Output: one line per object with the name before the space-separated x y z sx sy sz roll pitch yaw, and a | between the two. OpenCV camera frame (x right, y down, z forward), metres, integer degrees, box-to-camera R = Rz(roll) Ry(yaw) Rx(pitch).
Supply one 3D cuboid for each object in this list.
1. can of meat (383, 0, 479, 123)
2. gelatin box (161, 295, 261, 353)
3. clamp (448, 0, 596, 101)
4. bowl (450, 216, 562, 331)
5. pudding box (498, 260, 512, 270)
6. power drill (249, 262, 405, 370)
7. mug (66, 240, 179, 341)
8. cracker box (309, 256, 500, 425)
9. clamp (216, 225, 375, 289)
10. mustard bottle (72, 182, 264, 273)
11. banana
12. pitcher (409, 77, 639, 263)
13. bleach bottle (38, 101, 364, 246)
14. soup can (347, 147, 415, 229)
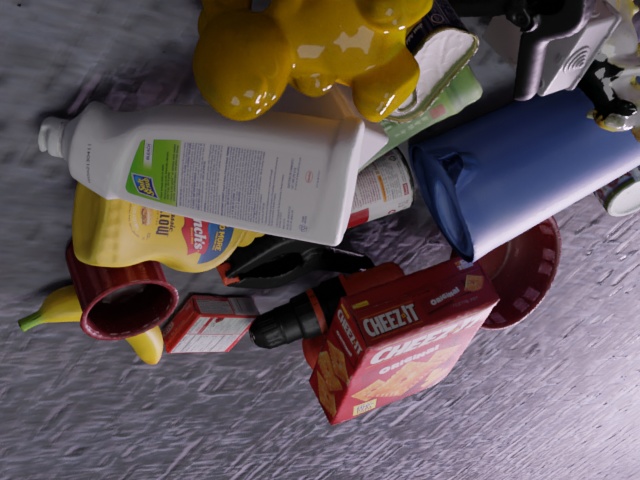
can of meat | 0.071 -0.163 0.890 0.057 0.084 0.102 5 137 -41
gelatin box | -0.122 0.094 1.186 0.089 0.030 0.073 5 139 -42
clamp | 0.174 -0.179 0.868 0.039 0.120 0.172 -55 -163 -25
bowl | 0.207 0.024 1.262 0.161 0.055 0.162 -13 115 -28
pudding box | 0.238 0.042 1.367 0.090 0.039 0.113 -25 147 0
power drill | 0.012 0.100 1.239 0.184 0.057 0.187 -20 160 -5
mug | -0.189 0.041 1.007 0.093 0.081 0.117 -19 148 -12
cracker box | 0.088 0.114 1.181 0.164 0.072 0.214 -19 156 -21
clamp | -0.007 0.001 1.125 0.209 0.036 0.165 -11 146 -28
mustard bottle | -0.126 -0.020 0.960 0.191 0.096 0.058 6 180 -43
banana | -0.215 0.083 1.092 0.070 0.037 0.197 -37 145 19
pitcher | 0.223 -0.082 1.092 0.242 0.149 0.145 -26 110 -6
bleach bottle | -0.097 -0.067 0.837 0.251 0.068 0.103 12 115 6
soup can | 0.034 -0.049 1.050 0.102 0.068 0.068 -19 148 -12
